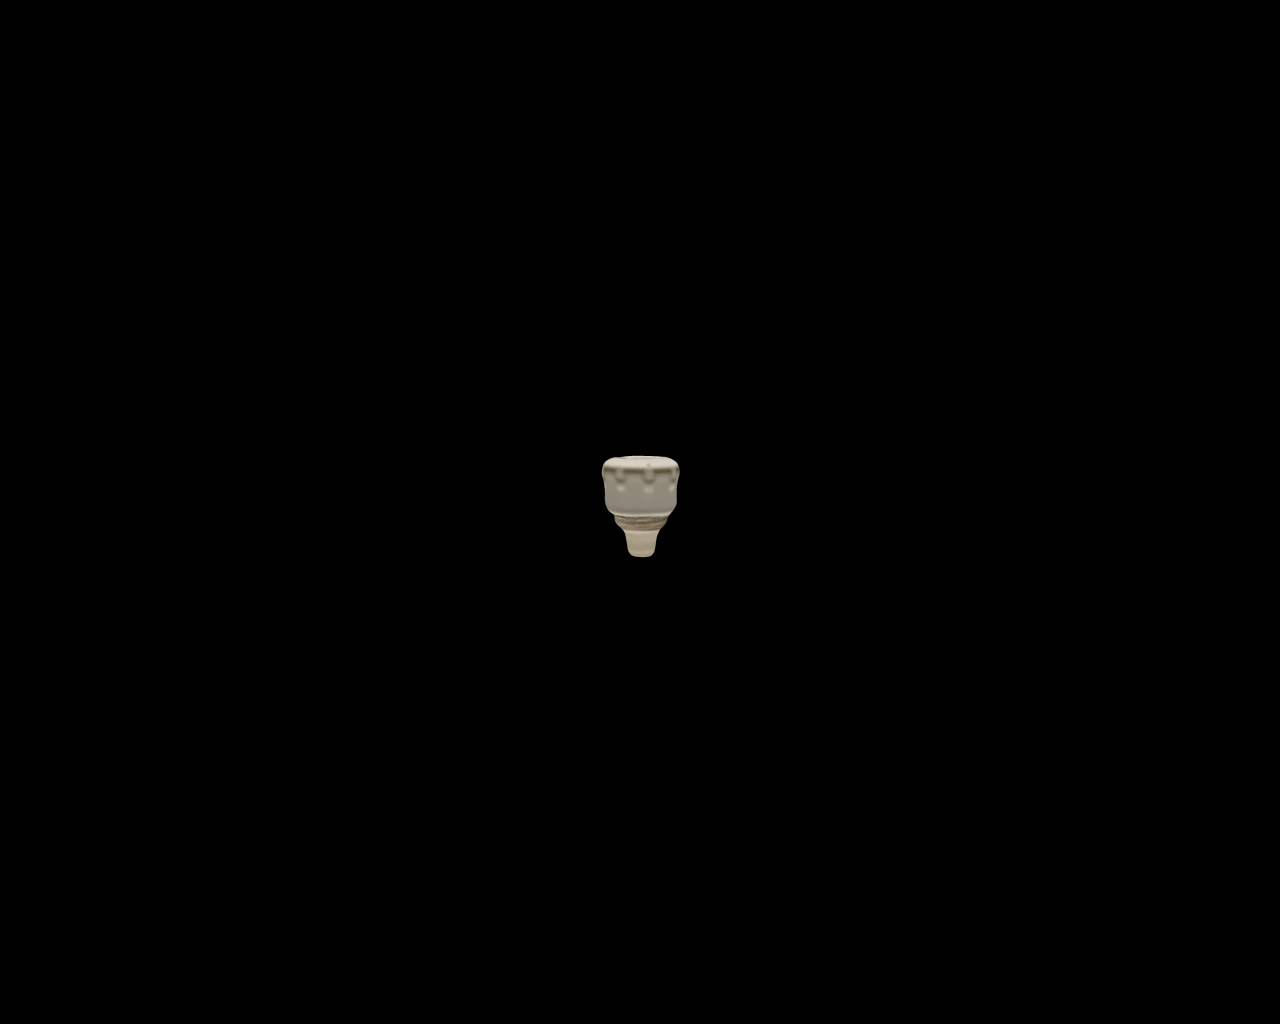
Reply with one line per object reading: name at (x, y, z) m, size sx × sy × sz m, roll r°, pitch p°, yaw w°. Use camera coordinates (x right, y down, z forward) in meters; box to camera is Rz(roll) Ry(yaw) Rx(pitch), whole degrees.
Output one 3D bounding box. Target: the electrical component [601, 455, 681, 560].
electrical component at (0.001, -0.003, 0.650) m, size 0.048 × 0.062 × 0.048 m, roll 0°, pitch 8°, yaw 0°
